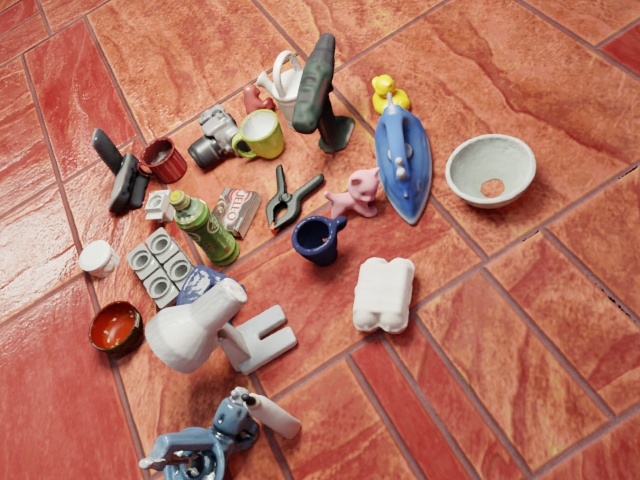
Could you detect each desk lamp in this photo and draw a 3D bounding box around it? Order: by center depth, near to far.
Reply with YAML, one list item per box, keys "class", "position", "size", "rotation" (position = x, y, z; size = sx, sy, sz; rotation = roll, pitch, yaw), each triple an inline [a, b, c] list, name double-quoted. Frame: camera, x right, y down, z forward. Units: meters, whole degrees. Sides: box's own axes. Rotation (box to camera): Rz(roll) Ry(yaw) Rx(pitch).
- class: "desk lamp"
  position: [-0.178, 0.162, 1.039]
  size: [0.203, 0.214, 0.117]
  rotation: [-32, 54, -1]

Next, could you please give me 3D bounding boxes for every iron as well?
- class: "iron"
  position: [0.165, -0.172, 1.169]
  size: [0.118, 0.142, 0.258]
  rotation: [-12, 56, 13]

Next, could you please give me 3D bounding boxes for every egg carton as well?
- class: "egg carton"
  position: [0.118, 0.102, 1.058]
  size: [0.107, 0.070, 0.150]
  rotation: [0, 59, 20]

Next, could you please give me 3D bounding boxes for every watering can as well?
- class: "watering can"
  position: [-0.069, -0.352, 1.335]
  size: [0.172, 0.194, 0.101]
  rotation: [-3, 58, 18]

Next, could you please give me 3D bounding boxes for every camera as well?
- class: "camera"
  position: [-0.264, -0.251, 1.401]
  size: [0.137, 0.101, 0.142]
  rotation: [-36, 54, -4]

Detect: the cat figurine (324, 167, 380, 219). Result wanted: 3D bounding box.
- class: "cat figurine"
  position: [0.070, -0.099, 1.172]
  size: [0.127, 0.118, 0.067]
  rotation: [-14, 55, 11]

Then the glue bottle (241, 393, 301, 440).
- class: "glue bottle"
  position: [-0.093, 0.285, 0.955]
  size: [0.077, 0.173, 0.037]
  rotation: [20, 68, 30]

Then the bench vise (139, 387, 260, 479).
- class: "bench vise"
  position: [-0.203, 0.329, 0.939]
  size: [0.121, 0.220, 0.207]
  rotation: [3, 61, 22]

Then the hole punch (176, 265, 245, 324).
- class: "hole punch"
  position: [-0.219, 0.115, 1.160]
  size: [0.100, 0.091, 0.109]
  rotation: [11, 64, 26]

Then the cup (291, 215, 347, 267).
- class: "cup"
  position: [0.010, 0.004, 1.143]
  size: [0.118, 0.095, 0.091]
  rotation: [-32, 54, -1]

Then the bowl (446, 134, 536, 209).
- class: "bowl"
  position: [0.333, -0.121, 1.117]
  size: [0.167, 0.075, 0.167]
  rotation: [-9, 57, 15]

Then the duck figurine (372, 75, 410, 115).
- class: "duck figurine"
  position: [0.157, -0.336, 1.310]
  size: [0.077, 0.086, 0.104]
  rotation: [-39, 54, -7]

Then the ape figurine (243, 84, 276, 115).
- class: "ape figurine"
  position: [-0.162, -0.352, 1.433]
  size: [0.077, 0.092, 0.076]
  rotation: [36, 76, 34]

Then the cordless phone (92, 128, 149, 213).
- class: "cordless phone"
  position: [-0.505, -0.167, 1.384]
  size: [0.094, 0.185, 0.147]
  rotation: [-11, 56, 14]

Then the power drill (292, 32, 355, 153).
- class: "power drill"
  position: [0.010, -0.306, 1.269]
  size: [0.075, 0.209, 0.230]
  rotation: [7, 62, 24]
